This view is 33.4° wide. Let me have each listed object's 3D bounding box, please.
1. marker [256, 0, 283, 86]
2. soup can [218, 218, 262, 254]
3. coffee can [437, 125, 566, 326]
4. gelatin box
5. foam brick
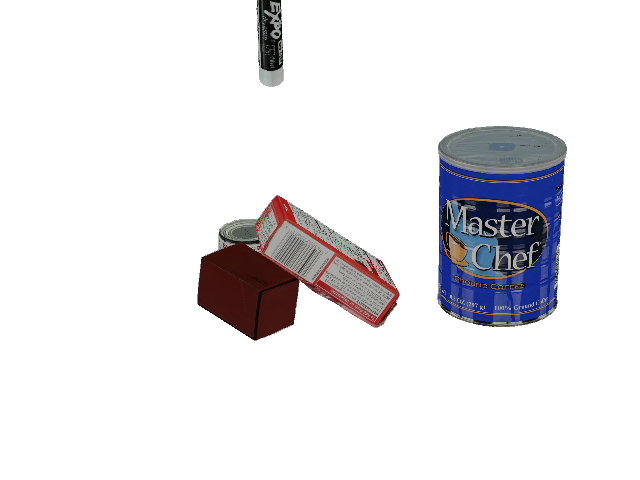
[{"bbox_3d":[-0.037,-0.165,0.772,0.020,0.020,0.121,0,-44,0],"label":"marker"},{"bbox_3d":[-0.087,0.033,1.270,0.068,0.102,0.068,0,25,0],"label":"soup can"},{"bbox_3d":[0.149,-0.013,0.889,0.103,0.140,0.103,-2,23,1],"label":"coffee can"},{"bbox_3d":[0.003,0.012,0.674,0.089,0.030,0.073,33,8,-13],"label":"gelatin box"},{"bbox_3d":[-0.065,0.045,0.956,0.078,0.051,0.052,29,33,35],"label":"foam brick"}]
